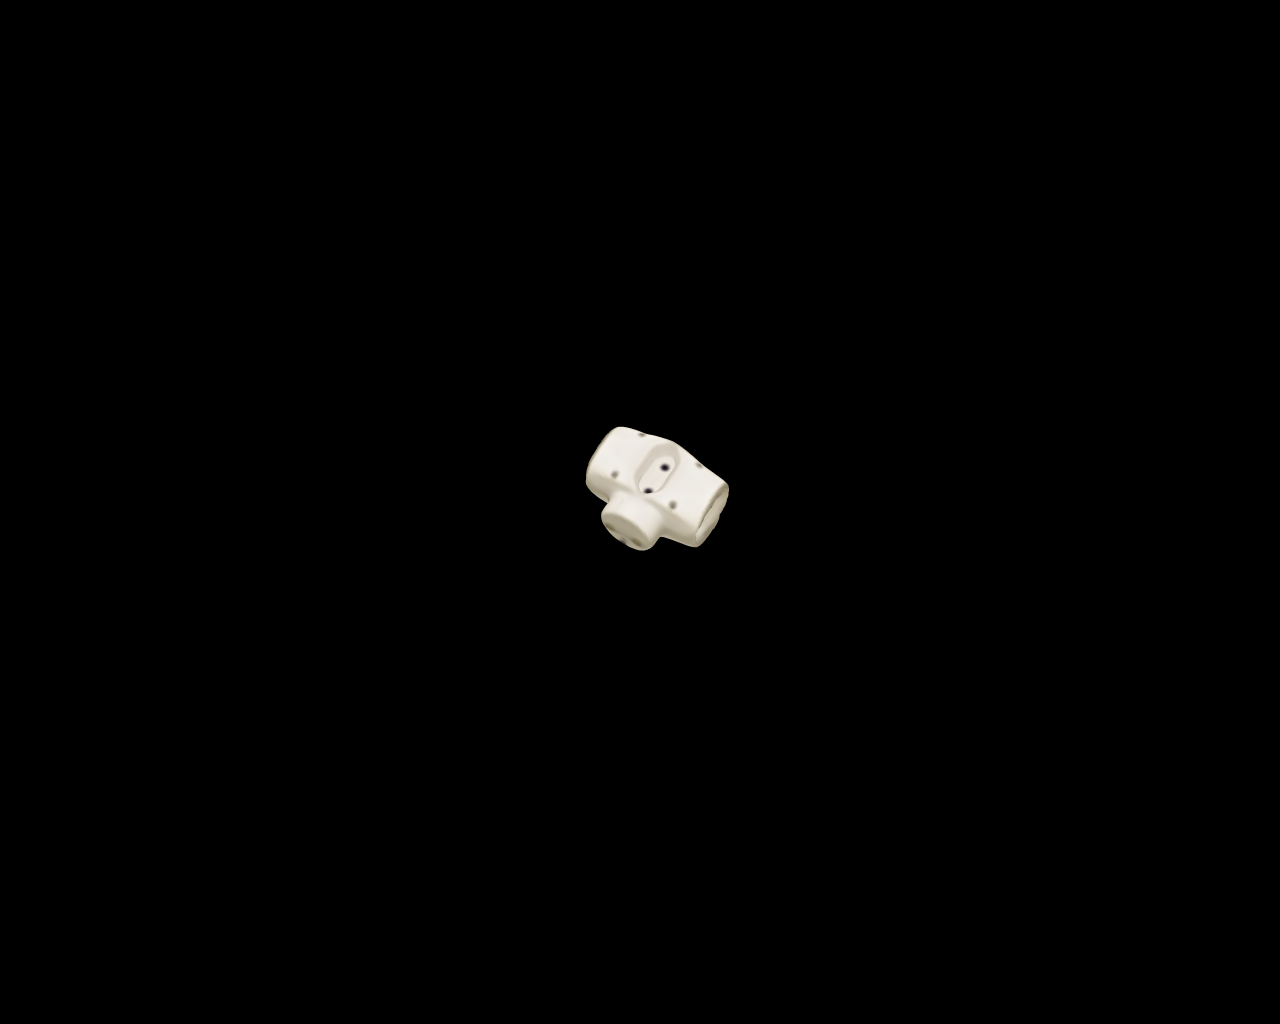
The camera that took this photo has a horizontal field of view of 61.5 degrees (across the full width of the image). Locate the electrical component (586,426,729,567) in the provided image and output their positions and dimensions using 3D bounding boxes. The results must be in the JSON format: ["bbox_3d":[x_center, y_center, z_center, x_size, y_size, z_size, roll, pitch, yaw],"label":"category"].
[{"bbox_3d":[0.001,-0.003,0.650,0.077,0.079,0.043,30,-23,14],"label":"electrical component"}]
